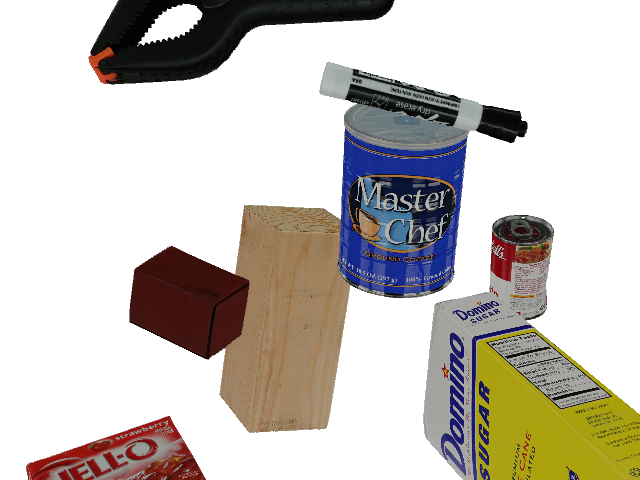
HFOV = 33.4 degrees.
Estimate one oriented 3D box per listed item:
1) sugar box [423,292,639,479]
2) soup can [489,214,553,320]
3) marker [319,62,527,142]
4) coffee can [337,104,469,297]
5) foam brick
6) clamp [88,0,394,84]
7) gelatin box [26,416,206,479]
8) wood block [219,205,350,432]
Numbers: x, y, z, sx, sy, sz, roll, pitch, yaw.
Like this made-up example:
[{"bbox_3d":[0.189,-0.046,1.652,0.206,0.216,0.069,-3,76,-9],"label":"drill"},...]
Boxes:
[{"bbox_3d":[0.114,0.107,0.545,0.048,0.093,0.176,-11,28,-25],"label":"sugar box"},{"bbox_3d":[0.227,0.031,1.211,0.068,0.102,0.068,-2,29,1],"label":"soup can"},{"bbox_3d":[0.060,-0.078,0.611,0.121,0.020,0.020,14,-1,-5],"label":"marker"},{"bbox_3d":[0.068,-0.037,0.898,0.103,0.140,0.103,2,27,-1],"label":"coffee can"},{"bbox_3d":[-0.104,0.048,0.839,0.078,0.051,0.052,23,30,21],"label":"foam brick"},{"bbox_3d":[-0.064,-0.169,0.752,0.210,0.165,0.036,-40,-20,-8],"label":"clamp"},{"bbox_3d":[-0.113,0.140,0.599,0.089,0.030,0.073,-16,28,-20],"label":"gelatin box"},{"bbox_3d":[-0.033,0.077,1.063,0.090,0.206,0.091,2,16,-25],"label":"wood block"}]
